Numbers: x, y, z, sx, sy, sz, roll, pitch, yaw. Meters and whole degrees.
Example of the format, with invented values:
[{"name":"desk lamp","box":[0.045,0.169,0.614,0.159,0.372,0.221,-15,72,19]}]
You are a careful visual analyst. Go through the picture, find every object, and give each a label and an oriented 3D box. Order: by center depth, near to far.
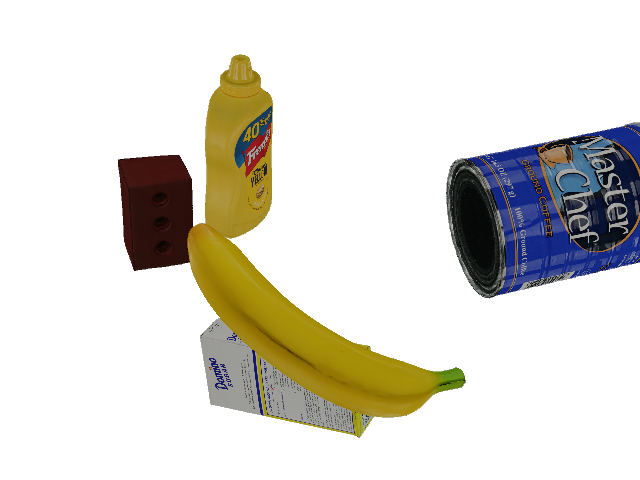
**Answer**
[{"name":"banana","box":[-0.012,0.054,0.641,0.198,0.037,0.069,31,25,13]},{"name":"coffee can","box":[0.175,-0.022,0.773,0.140,0.103,0.103,-12,2,-11]},{"name":"foam brick","box":[-0.134,-0.024,0.873,0.053,0.078,0.051,-8,30,-16]},{"name":"sugar box","box":[-0.034,0.140,1.104,0.176,0.093,0.048,11,33,24]},{"name":"mustard bottle","box":[-0.084,-0.103,1.110,0.058,0.192,0.096,20,39,21]}]
